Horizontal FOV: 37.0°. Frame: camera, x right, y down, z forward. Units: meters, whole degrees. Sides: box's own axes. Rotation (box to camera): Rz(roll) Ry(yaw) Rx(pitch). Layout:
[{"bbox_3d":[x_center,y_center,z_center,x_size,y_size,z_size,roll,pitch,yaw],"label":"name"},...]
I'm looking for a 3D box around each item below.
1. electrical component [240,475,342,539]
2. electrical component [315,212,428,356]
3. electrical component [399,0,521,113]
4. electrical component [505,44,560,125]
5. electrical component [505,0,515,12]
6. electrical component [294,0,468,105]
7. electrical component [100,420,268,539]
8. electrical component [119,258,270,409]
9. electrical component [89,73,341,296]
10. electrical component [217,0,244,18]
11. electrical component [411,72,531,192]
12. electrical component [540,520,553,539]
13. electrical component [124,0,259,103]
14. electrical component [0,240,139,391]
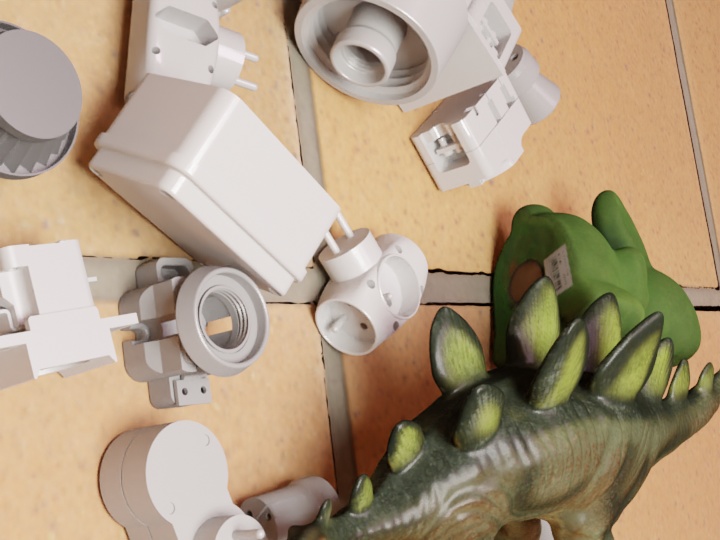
[{"bbox_3d":[-0.039,0.138,0.594,0.046,0.040,0.040,-5,82,-45],"label":"electrical component"},{"bbox_3d":[0.000,0.000,0.680,0.079,0.044,0.077,59,42,-19],"label":"electrical component"},{"bbox_3d":[0.034,-0.197,0.748,0.150,0.089,0.061,51,44,-26],"label":"electrical component"},{"bbox_3d":[0.133,-0.153,0.888,0.055,0.045,0.045,41,50,-34],"label":"electrical component"},{"bbox_3d":[0.087,-0.289,0.864,0.105,0.060,0.186,40,50,-36],"label":"electrical component"},{"bbox_3d":[0.010,-0.153,0.695,0.108,0.108,0.060,44,54,-33],"label":"electrical component"},{"bbox_3d":[-0.070,0.139,0.528,0.052,0.074,0.138,-26,99,-51],"label":"electrical component"},{"bbox_3d":[-0.085,0.030,0.558,0.058,0.057,0.078,2,77,-50],"label":"electrical component"},{"bbox_3d":[-0.074,-0.042,0.559,0.057,0.078,0.113,-59,138,-14],"label":"electrical component"},{"bbox_3d":[-0.076,-0.179,0.632,0.048,0.062,0.048,19,64,-46],"label":"electrical component"},{"bbox_3d":[0.087,-0.102,0.812,0.055,0.050,0.089,59,42,-19],"label":"electrical component"},{"bbox_3d":[0.121,0.169,0.775,0.065,0.044,0.044,54,43,-18],"label":"electrical component"},{"bbox_3d":[-0.091,-0.122,0.604,0.079,0.043,0.077,14,67,-35],"label":"electrical component"},{"bbox_3d":[-0.150,0.020,0.496,0.081,0.042,0.063,-10,82,-52],"label":"electrical component"}]
